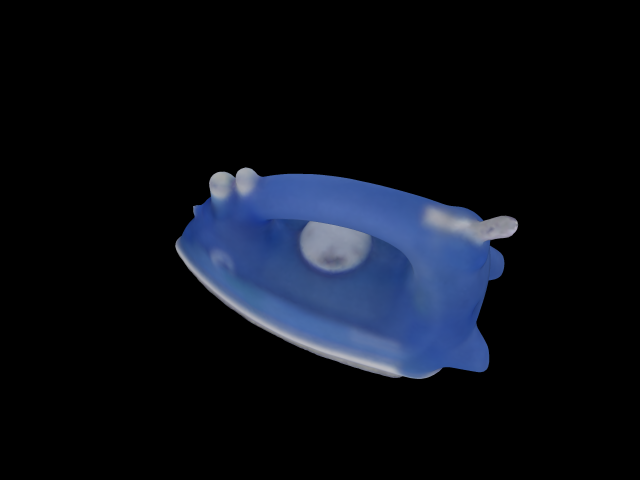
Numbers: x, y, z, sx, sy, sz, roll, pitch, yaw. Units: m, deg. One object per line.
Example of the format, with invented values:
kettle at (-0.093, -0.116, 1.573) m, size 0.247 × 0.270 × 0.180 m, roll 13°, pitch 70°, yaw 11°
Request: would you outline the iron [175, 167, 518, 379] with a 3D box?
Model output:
iron at (0.004, 0.001, 0.400) m, size 0.258 × 0.141 × 0.119 m, roll 14°, pitch 58°, yaw 9°
